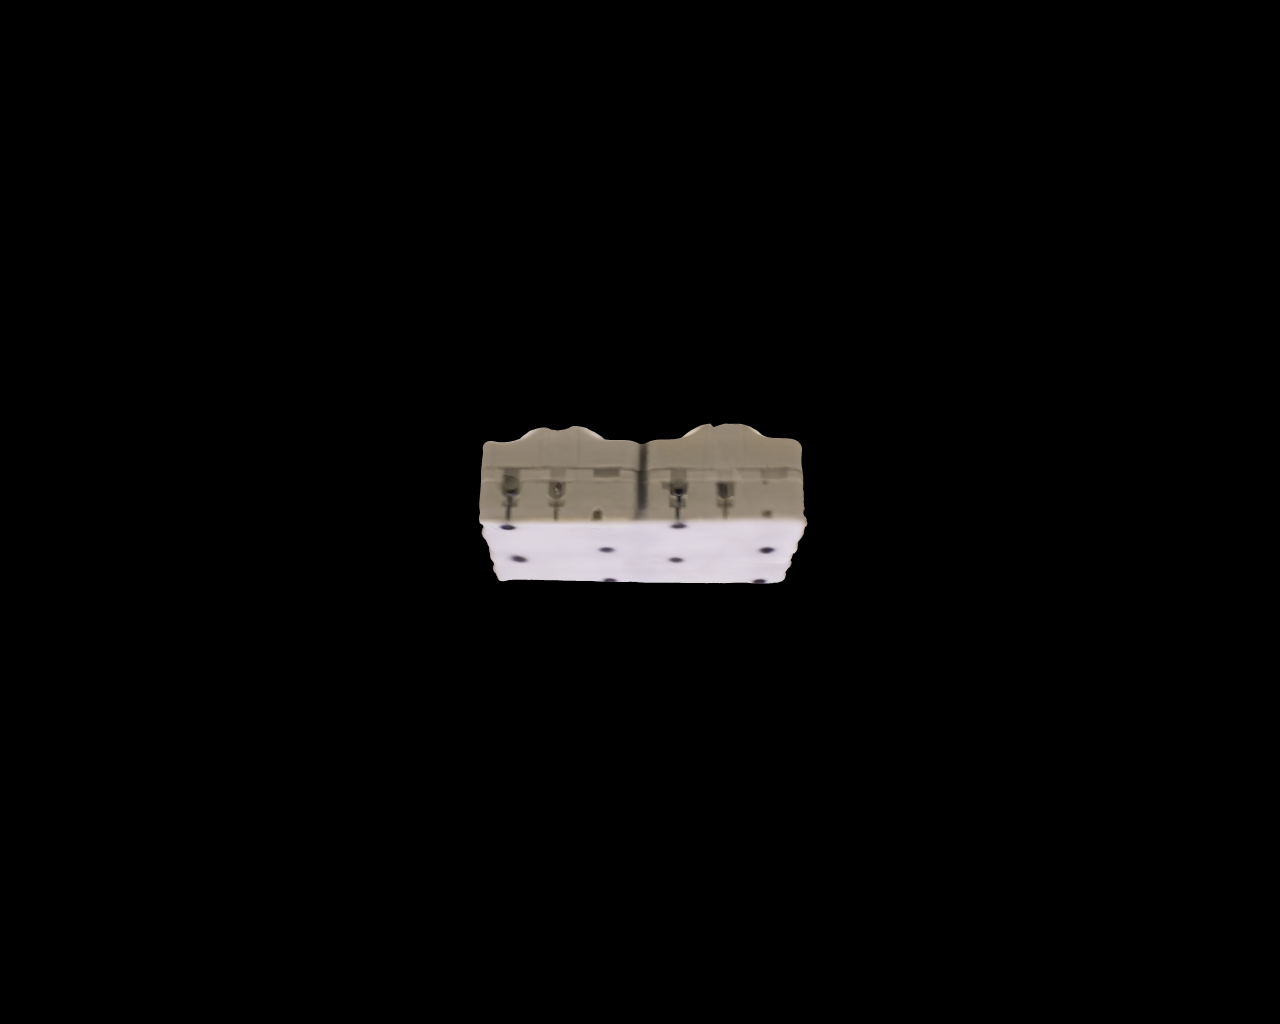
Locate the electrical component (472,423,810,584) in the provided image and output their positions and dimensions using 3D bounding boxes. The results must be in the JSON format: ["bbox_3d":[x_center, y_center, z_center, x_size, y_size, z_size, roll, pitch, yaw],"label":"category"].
[{"bbox_3d":[0.001,-0.003,0.650,0.186,0.060,0.105,0,-23,0],"label":"electrical component"}]
